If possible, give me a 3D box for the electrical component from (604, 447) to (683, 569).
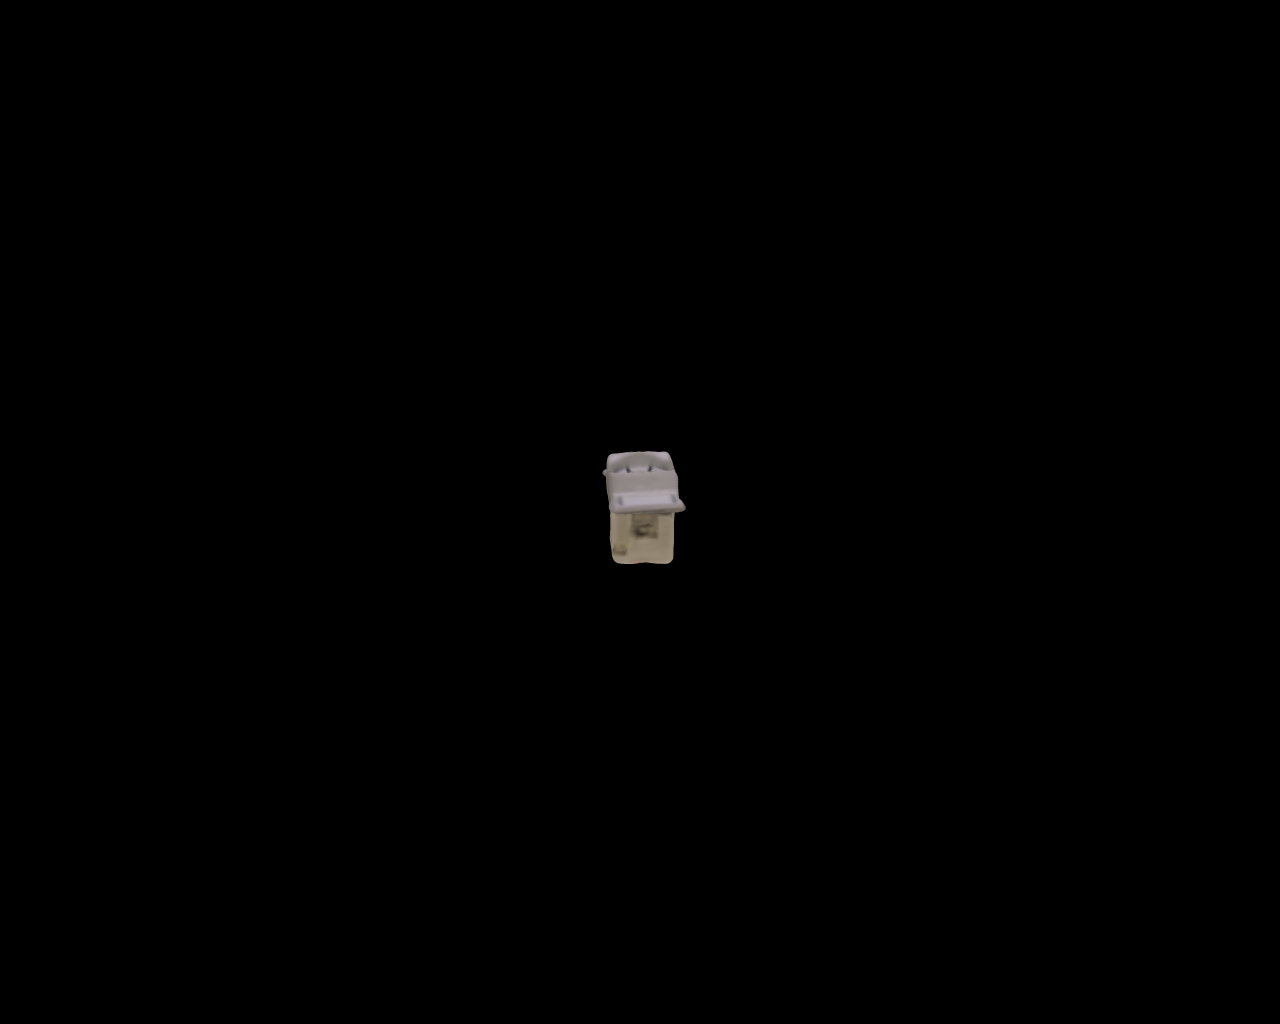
[{"bbox_3d":[0.001,-0.003,0.650,0.042,0.063,0.081,-1,20,-3],"label":"electrical component"}]
